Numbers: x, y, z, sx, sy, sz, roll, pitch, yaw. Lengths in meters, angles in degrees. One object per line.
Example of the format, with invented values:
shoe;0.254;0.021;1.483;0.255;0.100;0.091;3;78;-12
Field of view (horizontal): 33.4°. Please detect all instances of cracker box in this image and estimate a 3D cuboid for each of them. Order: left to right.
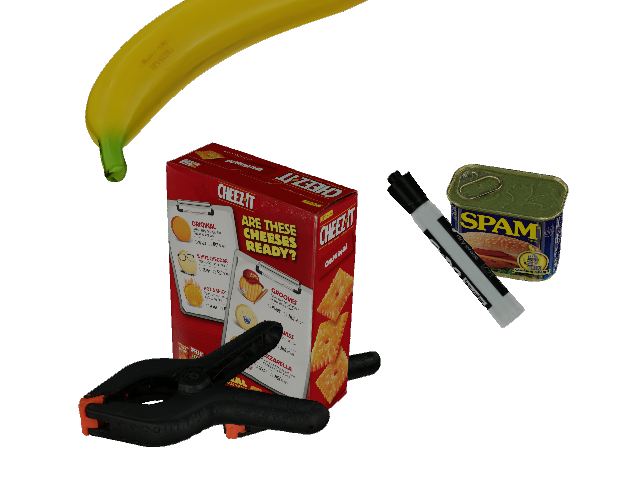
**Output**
cracker box;-0.053;0.037;0.955;0.164;0.214;0.072;20;33;29

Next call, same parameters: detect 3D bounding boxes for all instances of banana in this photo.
banana;-0.053;-0.101;0.554;0.070;0.197;0.037;40;-24;20

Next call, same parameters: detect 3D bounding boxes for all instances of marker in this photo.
marker;0.084;0.004;0.682;0.020;0.121;0.020;-38;-7;-6

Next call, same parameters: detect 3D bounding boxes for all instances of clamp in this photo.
clamp;-0.087;0.103;0.772;0.171;0.039;0.120;-3;26;-11
clamp;-0.035;0.146;1.119;0.165;0.036;0.209;12;26;13

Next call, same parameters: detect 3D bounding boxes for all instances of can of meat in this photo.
can of meat;0.166;-0.014;0.953;0.102;0.084;0.057;10;46;19
